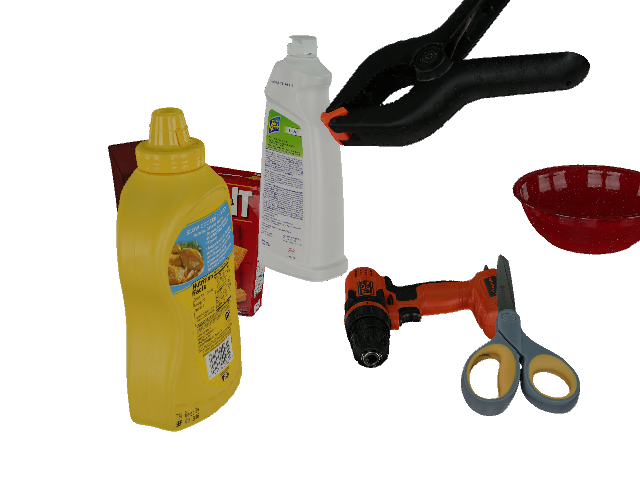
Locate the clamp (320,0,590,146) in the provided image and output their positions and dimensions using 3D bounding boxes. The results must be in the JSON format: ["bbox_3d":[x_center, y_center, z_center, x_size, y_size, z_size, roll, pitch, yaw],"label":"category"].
[{"bbox_3d":[0.085,-0.105,0.686,0.171,0.120,0.039,-36,-47,8],"label":"clamp"}]

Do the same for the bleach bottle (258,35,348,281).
[{"bbox_3d":[-0.017,-0.089,1.136,0.103,0.251,0.067,16,22,37],"label":"bleach bottle"}]

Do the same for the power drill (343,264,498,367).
[{"bbox_3d":[0.120,0.083,1.213,0.187,0.057,0.184,-1,27,-1],"label":"power drill"}]

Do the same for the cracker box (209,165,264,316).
[{"bbox_3d":[-0.166,-0.001,1.616,0.164,0.214,0.072,9,18,9],"label":"cracker box"}]

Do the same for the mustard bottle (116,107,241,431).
[{"bbox_3d":[-0.087,0.013,0.658,0.058,0.192,0.096,9,23,23],"label":"mustard bottle"}]

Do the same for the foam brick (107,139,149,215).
[{"bbox_3d":[-0.137,-0.036,0.862,0.053,0.078,0.051,-12,32,-17],"label":"foam brick"}]

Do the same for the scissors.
[{"bbox_3d":[0.166,0.074,0.846,0.096,0.016,0.201,13,35,16],"label":"scissors"}]

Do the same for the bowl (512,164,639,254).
[{"bbox_3d":[0.280,-0.028,1.106,0.162,0.055,0.162,-2,23,1],"label":"bowl"}]
